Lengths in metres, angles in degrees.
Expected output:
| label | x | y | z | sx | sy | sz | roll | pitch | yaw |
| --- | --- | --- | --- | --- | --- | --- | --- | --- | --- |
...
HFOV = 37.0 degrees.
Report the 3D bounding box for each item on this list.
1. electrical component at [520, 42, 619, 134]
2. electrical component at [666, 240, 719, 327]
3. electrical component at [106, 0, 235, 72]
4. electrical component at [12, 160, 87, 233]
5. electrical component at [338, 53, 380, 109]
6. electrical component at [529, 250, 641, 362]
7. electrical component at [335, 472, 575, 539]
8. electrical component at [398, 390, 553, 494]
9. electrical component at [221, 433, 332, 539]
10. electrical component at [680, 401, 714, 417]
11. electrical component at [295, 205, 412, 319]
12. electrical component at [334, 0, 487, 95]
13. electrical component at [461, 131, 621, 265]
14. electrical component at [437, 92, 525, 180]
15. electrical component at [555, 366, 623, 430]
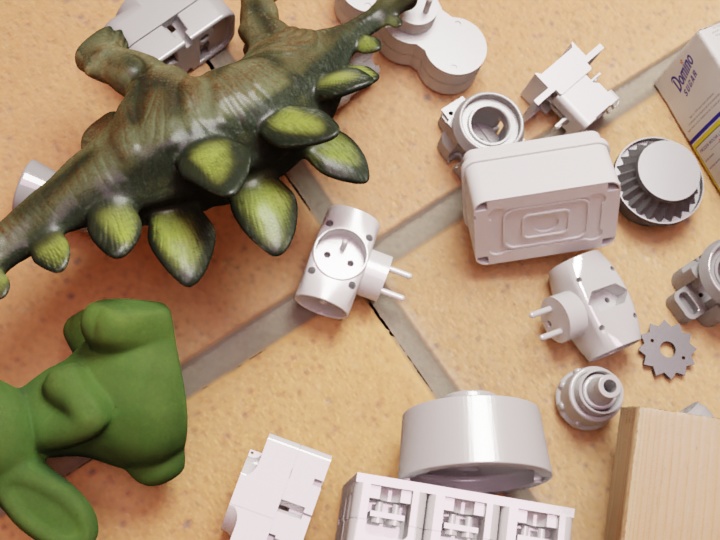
| label | x | y | z | sx | sy | sz | roll | pitch | yaw |
| --- | --- | --- | --- | --- | --- | --- | --- | --- | --- |
| electrical component | 0.175 | -0.144 | 0.891 | 0.081 | 0.042 | 0.063 | -41 | 86 | -16 |
| electrical component | 0.288 | 0.008 | 0.851 | 0.078 | 0.057 | 0.058 | -30 | 79 | -15 |
| electrical component | -0.154 | -0.189 | 0.854 | 0.095 | 0.053 | 0.059 | -39 | 82 | -17 |
| electrical component | -0.223 | -0.052 | 0.811 | 0.065 | 0.044 | 0.044 | 19 | 72 | -6 |
| electrical component | -0.012 | -0.158 | 0.872 | 0.046 | 0.040 | 0.040 | -36 | 81 | -22 |
| electrical component | 0.167 | 0.033 | 0.830 | 0.079 | 0.043 | 0.077 | -17 | 76 | -24 |
| electrical component | 0.061 | 0.188 | 0.748 | 0.150 | 0.089 | 0.061 | 10 | 72 | -4 |
| electrical component | 0.080 | 0.120 | 0.765 | 0.108 | 0.108 | 0.060 | 2 | 67 | -7 |
| electrical component | -0.063 | 0.166 | 0.759 | 0.056 | 0.050 | 0.089 | 20 | 71 | -1 |
| electrical component | 0.258 | 0.134 | 0.815 | 0.045 | 0.045 | 0.055 | -35 | 80 | -16 |
| electrical component | 0.000 | 0.000 | 0.821 | 0.079 | 0.044 | 0.077 | 20 | 71 | -1 |
| electrical component | 0.043 | -0.207 | 0.875 | 0.138 | 0.073 | 0.052 | 37 | 72 | 4 |
| electrical component | 0.137 | -0.056 | 0.827 | 0.113 | 0.078 | 0.057 | -9 | 51 | 1 |
| electrical component | 0.099 | -0.107 | 0.861 | 0.058 | 0.057 | 0.078 | -33 | 80 | -16 |
| electrical component | 0.177 | 0.093 | 0.807 | 0.048 | 0.062 | 0.048 | 2 | 73 | -7 |
